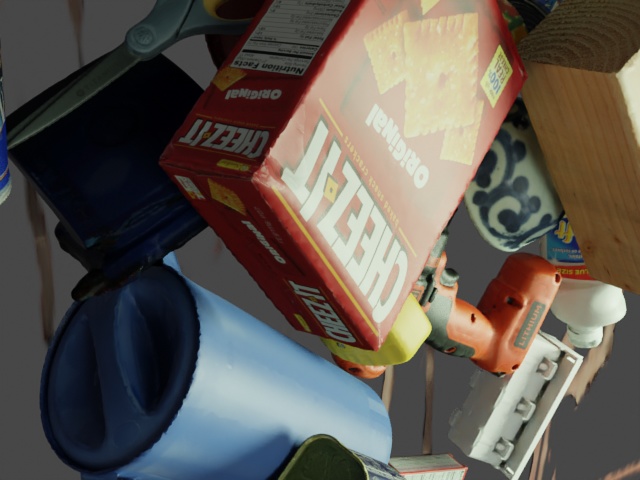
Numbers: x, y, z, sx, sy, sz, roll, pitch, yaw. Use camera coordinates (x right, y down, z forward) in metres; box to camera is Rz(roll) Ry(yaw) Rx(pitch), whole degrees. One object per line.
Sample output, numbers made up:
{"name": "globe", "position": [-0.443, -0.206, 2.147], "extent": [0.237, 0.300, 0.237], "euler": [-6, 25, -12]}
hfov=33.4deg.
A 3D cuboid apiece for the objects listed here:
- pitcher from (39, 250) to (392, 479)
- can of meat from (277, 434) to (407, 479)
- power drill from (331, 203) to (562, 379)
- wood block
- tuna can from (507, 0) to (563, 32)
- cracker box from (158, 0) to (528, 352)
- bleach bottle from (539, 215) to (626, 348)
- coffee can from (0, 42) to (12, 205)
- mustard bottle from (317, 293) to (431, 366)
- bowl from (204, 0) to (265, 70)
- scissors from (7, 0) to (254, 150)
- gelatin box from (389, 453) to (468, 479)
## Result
{"name": "pitcher", "position": [-0.058, 0.124, 0.715], "extent": [0.149, 0.145, 0.242], "euler": [-49, 137, 9]}
{"name": "can of meat", "position": [0.007, 0.183, 0.689], "extent": [0.102, 0.058, 0.083], "euler": [-55, 144, 0]}
{"name": "power drill", "position": [0.109, 0.031, 0.849], "extent": [0.187, 0.057, 0.184], "euler": [16, 105, -40]}
{"name": "wood block", "position": [0.216, -0.063, 0.724], "extent": [0.090, 0.090, 0.206], "euler": [-43, 127, -19]}
{"name": "tuna can", "position": [0.163, -0.147, 0.772], "extent": [0.033, 0.086, 0.086], "euler": [-34, 130, -17]}
{"name": "cracker box", "position": [0.027, -0.071, 0.598], "extent": [0.213, 0.072, 0.164], "euler": [-60, 140, -22]}
{"name": "bleach bottle", "position": [0.232, -0.016, 0.886], "extent": [0.068, 0.103, 0.251], "euler": [-38, 134, -41]}
{"name": "coffee can", "position": [-0.203, -0.087, 0.506], "extent": [0.102, 0.103, 0.140], "euler": [-14, 121, -32]}
{"name": "mustard bottle", "position": [-0.004, 0.001, 0.710], "extent": [0.058, 0.096, 0.191], "euler": [-48, 124, -23]}
{"name": "bowl", "position": [0.009, -0.148, 0.671], "extent": [0.161, 0.055, 0.162], "euler": [-18, 123, -30]}
{"name": "scissors", "position": [-0.100, -0.129, 0.595], "extent": [0.201, 0.096, 0.016], "euler": [-25, 167, -11]}
{"name": "gelatin box", "position": [0.083, 0.230, 0.955], "extent": [0.089, 0.030, 0.073], "euler": [4, 109, -40]}
